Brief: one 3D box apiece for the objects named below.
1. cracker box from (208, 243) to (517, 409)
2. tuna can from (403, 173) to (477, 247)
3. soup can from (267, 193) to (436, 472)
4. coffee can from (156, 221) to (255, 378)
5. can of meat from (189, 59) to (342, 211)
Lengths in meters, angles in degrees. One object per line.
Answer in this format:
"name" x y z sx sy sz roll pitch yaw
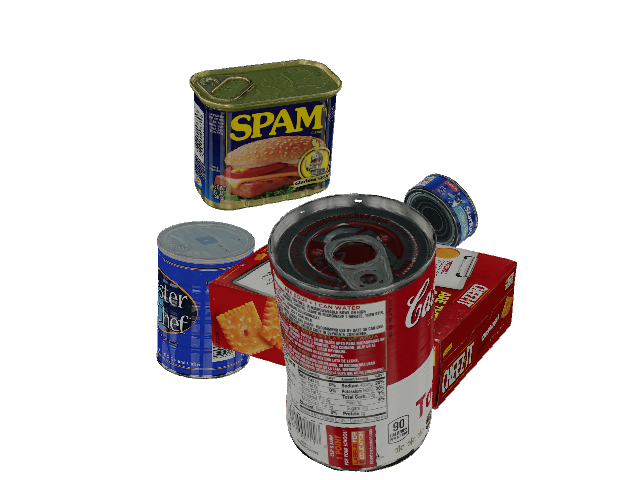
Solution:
"cracker box" 0.038 0.055 0.913 0.214 0.072 0.163 13 28 28
"tuna can" 0.137 -0.032 1.225 0.033 0.086 0.086 -36 19 -29
"soup can" 0.015 0.041 0.456 0.068 0.102 0.068 -2 35 1
"coffee can" -0.124 0.062 1.144 0.103 0.140 0.103 3 22 -2
"can of meat" -0.039 -0.074 0.749 0.102 0.084 0.057 -11 35 -22
